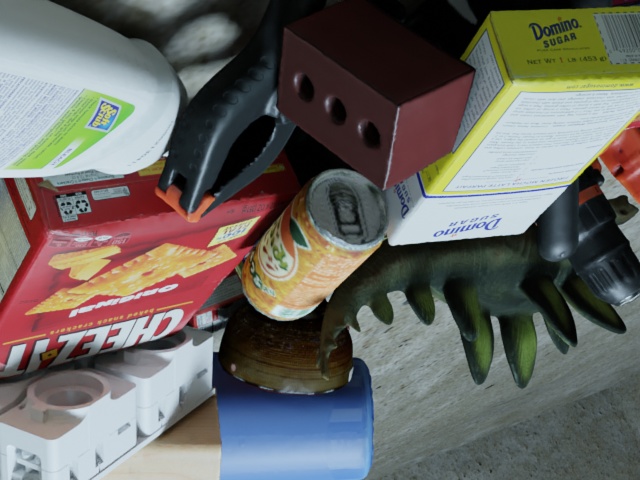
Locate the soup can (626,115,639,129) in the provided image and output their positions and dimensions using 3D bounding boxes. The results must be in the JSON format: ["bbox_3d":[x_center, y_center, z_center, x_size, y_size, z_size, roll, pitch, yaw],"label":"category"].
[{"bbox_3d":[0.209,-0.106,0.676,0.102,0.068,0.069,-10,157,-30],"label":"soup can"}]

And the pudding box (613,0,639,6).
[{"bbox_3d":[0.187,-0.142,0.722,0.089,0.039,0.114,-13,157,-23],"label":"pudding box"}]

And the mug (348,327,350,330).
[{"bbox_3d":[-0.025,0.101,1.035,0.117,0.093,0.081,-26,158,33],"label":"mug"}]

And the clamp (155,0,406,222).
[{"bbox_3d":[-0.018,-0.083,0.561,0.171,0.039,0.120,-52,152,12],"label":"clamp"}]

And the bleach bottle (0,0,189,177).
[{"bbox_3d":[-0.144,-0.064,0.480,0.103,0.068,0.250,-36,161,21],"label":"bleach bottle"}]

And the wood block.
[{"bbox_3d":[-0.182,0.171,0.815,0.206,0.090,0.091,2,-160,-9],"label":"wood block"}]

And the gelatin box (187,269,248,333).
[{"bbox_3d":[-0.075,0.049,0.925,0.089,0.030,0.073,-21,162,-12],"label":"gelatin box"}]

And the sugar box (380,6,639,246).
[{"bbox_3d":[0.100,-0.055,0.565,0.093,0.048,0.176,-5,159,-19],"label":"sugar box"}]

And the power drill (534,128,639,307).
[{"bbox_3d":[0.214,-0.048,0.815,0.187,0.184,0.057,-18,164,-49],"label":"power drill"}]

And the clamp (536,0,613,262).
[{"bbox_3d":[0.138,-0.098,0.634,0.036,0.164,0.210,-9,149,-10],"label":"clamp"}]

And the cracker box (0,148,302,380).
[{"bbox_3d":[-0.132,0.008,0.673,0.163,0.072,0.214,-11,157,-35],"label":"cracker box"}]

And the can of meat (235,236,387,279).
[{"bbox_3d":[-0.005,0.001,0.843,0.101,0.057,0.084,-3,149,-49],"label":"can of meat"}]

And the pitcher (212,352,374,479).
[{"bbox_3d":[-0.077,0.169,0.943,0.242,0.145,0.149,0,149,-2],"label":"pitcher"}]

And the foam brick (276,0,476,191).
[{"bbox_3d":[0.025,-0.071,0.510,0.051,0.078,0.053,-31,146,-33],"label":"foam brick"}]
